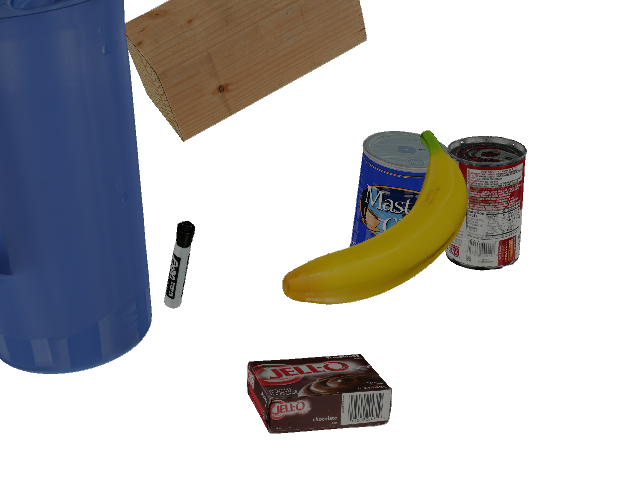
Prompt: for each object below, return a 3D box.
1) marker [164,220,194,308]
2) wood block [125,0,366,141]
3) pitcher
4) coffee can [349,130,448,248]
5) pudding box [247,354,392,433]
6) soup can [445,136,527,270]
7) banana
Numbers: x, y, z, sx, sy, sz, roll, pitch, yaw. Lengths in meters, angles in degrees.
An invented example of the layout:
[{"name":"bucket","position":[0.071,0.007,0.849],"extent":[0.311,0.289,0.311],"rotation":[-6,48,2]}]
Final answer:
[{"name":"marker","position":[-0.150,0.026,1.138],"extent":[0.020,0.121,0.020],"rotation":[9,42,-9]},{"name":"wood block","position":[-0.070,-0.195,1.010],"extent":[0.206,0.090,0.091],"rotation":[-30,-38,-11]},{"name":"pitcher","position":[-0.180,-0.038,0.659],"extent":[0.149,0.243,0.145],"rotation":[-10,26,-12]},{"name":"coffee can","position":[0.093,-0.046,1.270],"extent":[0.103,0.140,0.103],"rotation":[5,29,-3]},{"name":"pudding box","position":[-0.003,0.136,0.957],"extent":[0.113,0.039,0.090],"rotation":[0,15,-16]},{"name":"soup can","position":[0.145,-0.033,0.940],"extent":[0.068,0.102,0.068],"rotation":[-1,25,0]},{"name":"banana","position":[0.053,-0.005,0.751],"extent":[0.070,0.037,0.197],"rotation":[29,48,19]}]
